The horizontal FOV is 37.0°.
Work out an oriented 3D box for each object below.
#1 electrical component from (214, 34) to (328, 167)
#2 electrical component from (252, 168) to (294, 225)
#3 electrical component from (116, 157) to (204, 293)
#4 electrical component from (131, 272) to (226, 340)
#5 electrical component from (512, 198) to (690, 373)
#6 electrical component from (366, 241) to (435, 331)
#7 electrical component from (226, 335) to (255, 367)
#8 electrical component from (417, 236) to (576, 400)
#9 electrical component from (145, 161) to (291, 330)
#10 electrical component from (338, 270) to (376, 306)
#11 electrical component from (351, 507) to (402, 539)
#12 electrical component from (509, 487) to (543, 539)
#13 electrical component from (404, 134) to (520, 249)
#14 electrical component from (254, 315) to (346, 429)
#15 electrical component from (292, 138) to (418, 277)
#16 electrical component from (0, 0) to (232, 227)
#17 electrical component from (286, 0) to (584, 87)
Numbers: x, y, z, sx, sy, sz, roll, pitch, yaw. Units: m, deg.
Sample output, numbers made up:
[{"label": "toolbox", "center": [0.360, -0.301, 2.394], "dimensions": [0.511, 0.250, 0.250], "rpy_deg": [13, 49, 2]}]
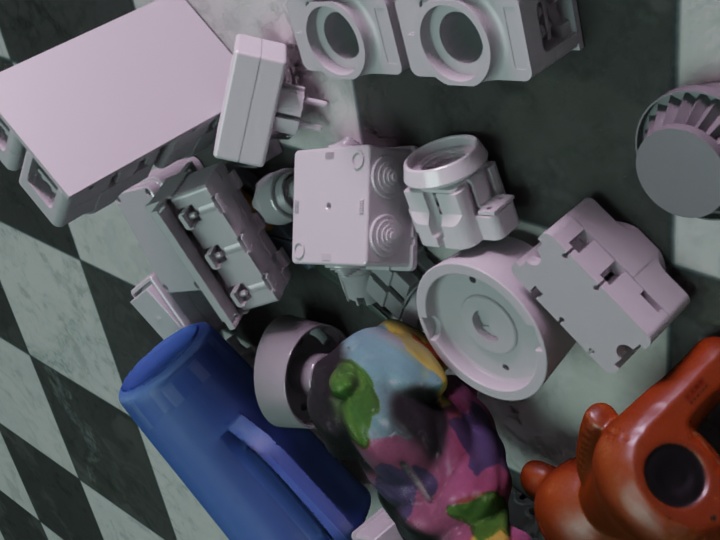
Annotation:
[{"label": "electrical component", "center": [-0.063, -0.121, 0.796], "dimensions": [0.076, 0.047, 0.083], "rpy_deg": [11, 116, -10]}, {"label": "electrical component", "center": [-0.054, -0.060, 0.852], "dimensions": [0.062, 0.043, 0.043], "rpy_deg": [-13, 110, 52]}, {"label": "electrical component", "center": [-0.165, -0.039, 0.988], "dimensions": [0.078, 0.057, 0.113], "rpy_deg": [-5, 115, 51]}, {"label": "electrical component", "center": [-0.175, 0.040, 1.066], "dimensions": [0.096, 0.061, 0.062], "rpy_deg": [56, 146, -3]}, {"label": "electrical component", "center": [0.149, 0.007, 0.660], "dimensions": [0.089, 0.056, 0.050], "rpy_deg": [47, 145, 9]}, {"label": "electrical component", "center": [0.039, 0.012, 0.805], "dimensions": [0.055, 0.048, 0.066], "rpy_deg": [45, 145, 25]}, {"label": "electrical component", "center": [-0.112, 0.092, 1.060], "dimensions": [0.061, 0.035, 0.035], "rpy_deg": [56, 146, 1]}, {"label": "electrical component", "center": [0.099, 0.027, 0.733], "dimensions": [0.108, 0.060, 0.108], "rpy_deg": [30, 140, 30]}, {"label": "electrical component", "center": [-0.112, -0.024, 0.886], "dimensions": [0.063, 0.078, 0.121], "rpy_deg": [-17, 119, 26]}, {"label": "electrical component", "center": [0.000, 0.000, 0.846], "dimensions": [0.040, 0.040, 0.046], "rpy_deg": [22, 141, 38]}, {"label": "electrical component", "center": [0.056, 0.241, 0.939], "dimensions": [0.099, 0.100, 0.048], "rpy_deg": [57, 158, -5]}, {"label": "electrical component", "center": [0.119, 0.213, 0.887], "dimensions": [0.066, 0.048, 0.055], "rpy_deg": [33, 133, 27]}, {"label": "electrical component", "center": [0.062, -0.053, 0.710], "dimensions": [0.078, 0.058, 0.057], "rpy_deg": [8, 129, 46]}, {"label": "electrical component", "center": [-0.051, 0.090, 0.937], "dimensions": [0.064, 0.099, 0.099], "rpy_deg": [3, 122, 41]}, {"label": "electrical component", "center": [-0.005, -0.045, 0.771], "dimensions": [0.100, 0.048, 0.099], "rpy_deg": [2, 91, 49]}, {"label": "electrical component", "center": [-0.184, -0.123, 0.823], "dimensions": [0.105, 0.186, 0.060], "rpy_deg": [50, 146, 5]}, {"label": "electrical component", "center": [0.030, -0.172, 0.640], "dimensions": [0.186, 0.060, 0.105], "rpy_deg": [13, 129, 44]}]
